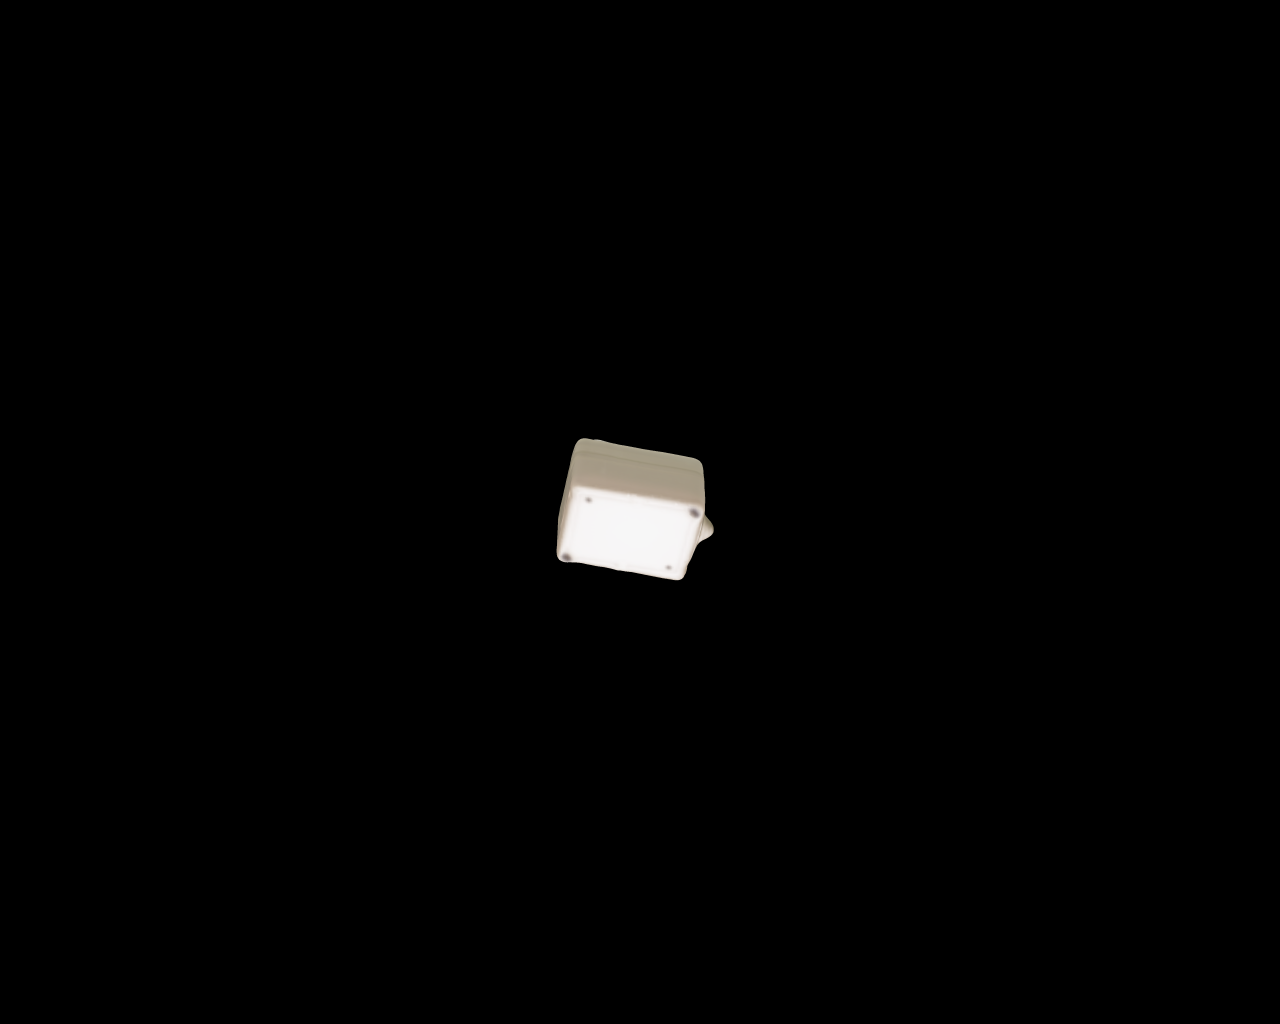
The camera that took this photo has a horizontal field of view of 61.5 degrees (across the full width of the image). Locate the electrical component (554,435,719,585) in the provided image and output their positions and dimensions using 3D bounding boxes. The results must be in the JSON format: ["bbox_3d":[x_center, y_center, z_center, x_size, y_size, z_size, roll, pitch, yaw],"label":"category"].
[{"bbox_3d":[0.001,-0.003,0.650,0.096,0.061,0.061,10,37,-8],"label":"electrical component"}]
